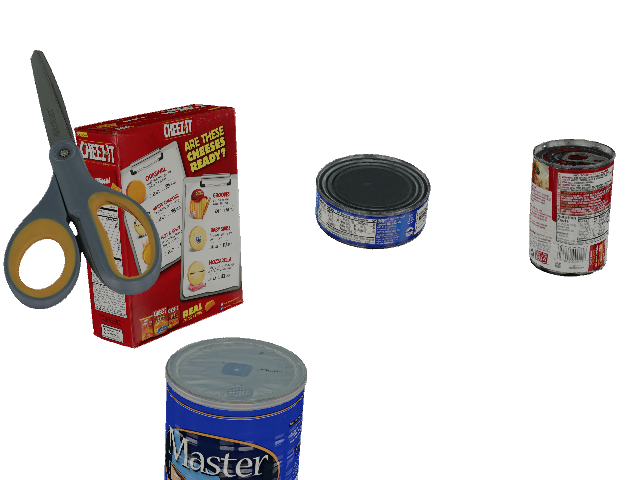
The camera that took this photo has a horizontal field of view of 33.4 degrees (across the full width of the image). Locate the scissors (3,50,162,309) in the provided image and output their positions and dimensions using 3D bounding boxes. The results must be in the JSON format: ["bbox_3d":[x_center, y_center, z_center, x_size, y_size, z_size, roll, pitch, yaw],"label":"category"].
[{"bbox_3d":[-0.165,-0.035,0.633,0.096,0.202,0.016,-30,-31,-17],"label":"scissors"}]

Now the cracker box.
[{"bbox_3d":[-0.158,-0.020,1.073,0.072,0.214,0.163,10,19,36],"label":"cracker box"}]

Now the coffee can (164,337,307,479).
[{"bbox_3d":[-0.065,0.157,0.795,0.103,0.140,0.103,4,20,-2],"label":"coffee can"}]

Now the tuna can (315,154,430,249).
[{"bbox_3d":[0.039,-0.030,0.804,0.086,0.034,0.086,2,34,-1],"label":"tuna can"}]

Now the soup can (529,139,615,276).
[{"bbox_3d":[0.215,-0.028,0.917,0.068,0.102,0.068,-2,24,1],"label":"soup can"}]
